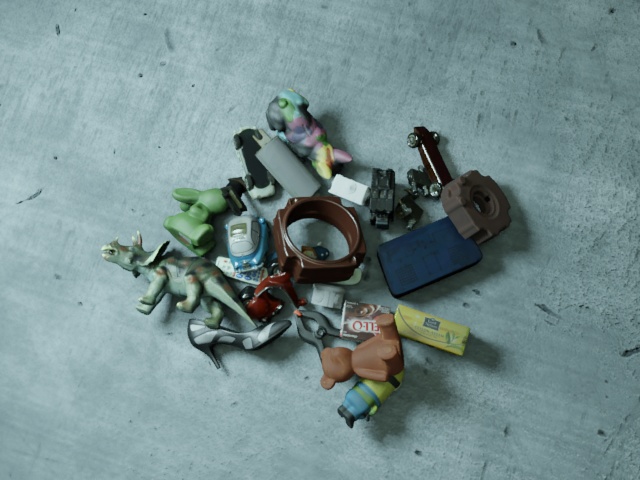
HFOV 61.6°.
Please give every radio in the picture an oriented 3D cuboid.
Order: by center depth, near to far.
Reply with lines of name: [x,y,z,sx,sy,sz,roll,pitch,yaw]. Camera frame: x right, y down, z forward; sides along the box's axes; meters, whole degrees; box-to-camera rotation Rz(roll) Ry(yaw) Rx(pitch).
radio: [0.255,0.038,1.287,0.230,0.073,0.131,-23,77,0]

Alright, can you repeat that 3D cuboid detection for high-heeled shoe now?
high-heeled shoe: [-0.199,0.207,1.298,0.249,0.086,0.145,-29,79,6]

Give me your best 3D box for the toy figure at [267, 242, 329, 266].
toy figure: [-0.053,0.048,1.328,0.155,0.058,0.064,-12,124,4]

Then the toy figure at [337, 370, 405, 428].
toy figure: [0.120,0.343,1.222,0.180,0.089,0.082,-37,81,-22]

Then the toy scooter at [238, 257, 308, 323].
toy scooter: [-0.110,0.140,1.303,0.135,0.075,0.184,42,105,-16]

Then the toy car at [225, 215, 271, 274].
toy car: [-0.184,-0.004,1.309,0.109,0.102,0.162,-10,54,12]

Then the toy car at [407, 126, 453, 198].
toy car: [0.278,-0.187,1.322,0.089,0.053,0.202,-14,75,-34]

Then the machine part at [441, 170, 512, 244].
machine part: [0.370,-0.080,1.259,0.179,0.056,0.179,13,61,-26]

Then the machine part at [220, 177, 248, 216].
machine part: [-0.212,-0.114,1.341,0.039,0.139,0.084,-31,117,16]

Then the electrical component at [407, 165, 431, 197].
electrical component: [0.243,-0.150,1.326,0.063,0.021,0.094,15,55,-26]

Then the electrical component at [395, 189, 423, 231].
electrical component: [0.217,-0.078,1.303,0.078,0.045,0.102,44,43,-1]

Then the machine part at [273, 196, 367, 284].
machine part: [-0.003,-0.004,1.266,0.201,0.087,0.201,-1,58,-18]

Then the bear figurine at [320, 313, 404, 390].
bear figurine: [0.082,0.251,1.182,0.196,0.131,0.120,-8,43,14]

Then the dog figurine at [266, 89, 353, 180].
dog figurine: [-0.021,-0.247,1.320,0.108,0.191,0.219,-41,63,-8]

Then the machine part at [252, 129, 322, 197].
machine part: [-0.079,-0.171,1.332,0.079,0.079,0.243,-41,100,-2]

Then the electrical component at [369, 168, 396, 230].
electrical component: [0.152,-0.095,1.300,0.058,0.115,0.134,3,80,11]

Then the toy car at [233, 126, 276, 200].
toy car: [-0.169,-0.201,1.381,0.073,0.056,0.201,-15,77,-13]

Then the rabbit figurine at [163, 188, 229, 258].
rabbit figurine: [-0.301,-0.065,1.362,0.159,0.121,0.170,30,66,17]

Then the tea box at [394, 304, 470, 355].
tea box: [0.251,0.209,1.244,0.170,0.098,0.068,18,82,11]

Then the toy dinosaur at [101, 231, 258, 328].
toy dinosaur: [-0.320,0.096,1.298,0.405,0.131,0.192,12,63,6]
